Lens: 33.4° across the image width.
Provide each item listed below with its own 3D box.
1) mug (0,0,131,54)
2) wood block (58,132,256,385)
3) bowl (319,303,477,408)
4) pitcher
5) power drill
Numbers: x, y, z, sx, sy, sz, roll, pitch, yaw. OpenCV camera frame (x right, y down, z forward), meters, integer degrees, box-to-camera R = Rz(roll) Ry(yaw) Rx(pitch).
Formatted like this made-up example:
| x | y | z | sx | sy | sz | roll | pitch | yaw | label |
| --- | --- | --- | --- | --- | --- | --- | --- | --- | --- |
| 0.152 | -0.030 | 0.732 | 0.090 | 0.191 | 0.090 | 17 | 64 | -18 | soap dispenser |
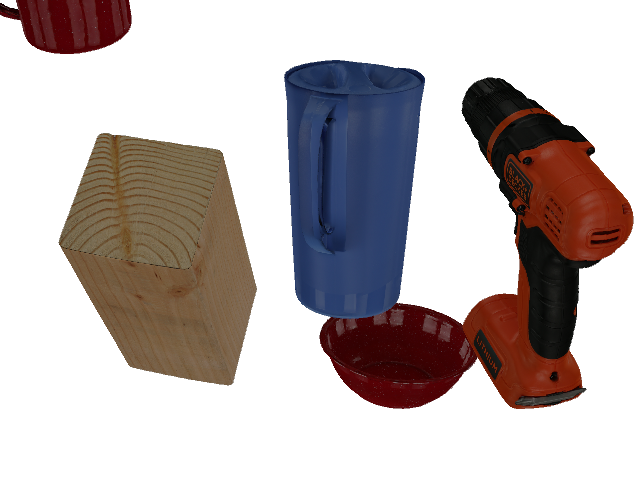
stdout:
| x | y | z | sx | sy | sz | roll | pitch | yaw | label |
| --- | --- | --- | --- | --- | --- | --- | --- | --- | --- |
| -0.197 | -0.190 | 0.788 | 0.117 | 0.081 | 0.093 | -2 | 36 | 1 | mug |
| -0.109 | 0.022 | 0.774 | 0.090 | 0.090 | 0.206 | 9 | -27 | 9 | wood block |
| 0.078 | 0.124 | 1.093 | 0.162 | 0.055 | 0.162 | 2 | 25 | -1 | bowl |
| 0.025 | -0.047 | 1.043 | 0.149 | 0.243 | 0.145 | -8 | 24 | -21 | pitcher |
| 0.135 | 0.003 | 0.712 | 0.057 | 0.188 | 0.184 | -9 | 36 | -11 | power drill |
